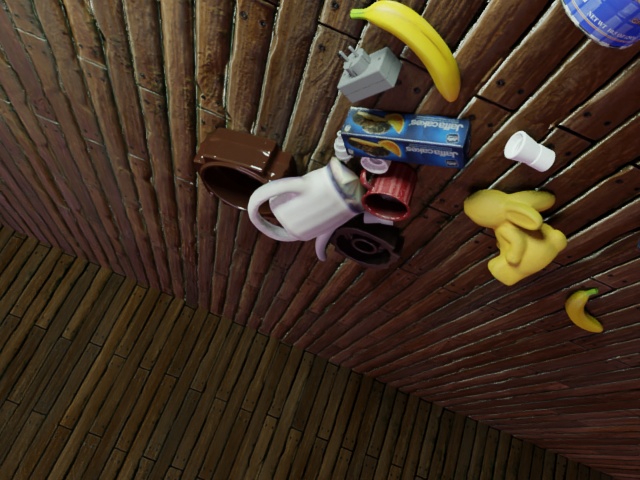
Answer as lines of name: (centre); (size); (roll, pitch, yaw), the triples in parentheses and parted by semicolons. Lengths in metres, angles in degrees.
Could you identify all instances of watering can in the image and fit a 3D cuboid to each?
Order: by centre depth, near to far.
watering can: (0.003, -0.053, 1.050); (0.223, 0.106, 0.343); (-27, 152, 17)
